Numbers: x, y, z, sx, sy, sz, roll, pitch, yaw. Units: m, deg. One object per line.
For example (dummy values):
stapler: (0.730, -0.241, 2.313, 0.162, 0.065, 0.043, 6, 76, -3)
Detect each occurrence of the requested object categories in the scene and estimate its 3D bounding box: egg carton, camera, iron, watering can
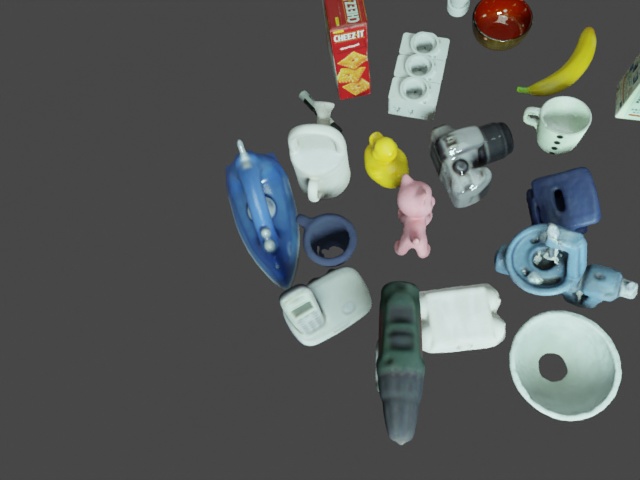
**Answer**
egg carton: (0.227, 0.131, 0.949, 0.150, 0.069, 0.107, -8, 72, 3)
camera: (0.277, -0.151, 1.017, 0.137, 0.101, 0.143, -19, 72, -1)
iron: (-0.099, -0.046, 0.998, 0.118, 0.141, 0.258, -18, 72, 0)
watering can: (-0.004, -0.158, 0.997, 0.101, 0.194, 0.173, -16, 72, 1)

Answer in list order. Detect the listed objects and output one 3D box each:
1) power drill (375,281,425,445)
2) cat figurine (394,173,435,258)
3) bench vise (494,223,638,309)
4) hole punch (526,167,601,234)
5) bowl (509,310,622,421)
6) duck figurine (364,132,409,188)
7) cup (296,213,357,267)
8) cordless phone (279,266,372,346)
power drill: (0.121, 0.186, 0.868, 0.075, 0.208, 0.229, -1, 72, 6)
cat figurine: (0.164, -0.044, 0.985, 0.067, 0.118, 0.128, 2, 73, 7)
bench vise: (0.391, 0.026, 0.887, 0.207, 0.220, 0.121, 2, 73, 7)
hole punch: (0.413, -0.060, 0.980, 0.101, 0.091, 0.108, -7, 72, 4)
bowl: (0.379, 0.201, 0.909, 0.167, 0.075, 0.167, -2, 72, 5)
duck figurine: (0.121, -0.150, 1.039, 0.077, 0.086, 0.104, -29, 72, -4)
cup: (0.009, 0.004, 0.997, 0.117, 0.095, 0.092, 35, 79, 15)
cordless phone: (0.006, 0.095, 0.921, 0.147, 0.185, 0.094, -33, 72, -5)
